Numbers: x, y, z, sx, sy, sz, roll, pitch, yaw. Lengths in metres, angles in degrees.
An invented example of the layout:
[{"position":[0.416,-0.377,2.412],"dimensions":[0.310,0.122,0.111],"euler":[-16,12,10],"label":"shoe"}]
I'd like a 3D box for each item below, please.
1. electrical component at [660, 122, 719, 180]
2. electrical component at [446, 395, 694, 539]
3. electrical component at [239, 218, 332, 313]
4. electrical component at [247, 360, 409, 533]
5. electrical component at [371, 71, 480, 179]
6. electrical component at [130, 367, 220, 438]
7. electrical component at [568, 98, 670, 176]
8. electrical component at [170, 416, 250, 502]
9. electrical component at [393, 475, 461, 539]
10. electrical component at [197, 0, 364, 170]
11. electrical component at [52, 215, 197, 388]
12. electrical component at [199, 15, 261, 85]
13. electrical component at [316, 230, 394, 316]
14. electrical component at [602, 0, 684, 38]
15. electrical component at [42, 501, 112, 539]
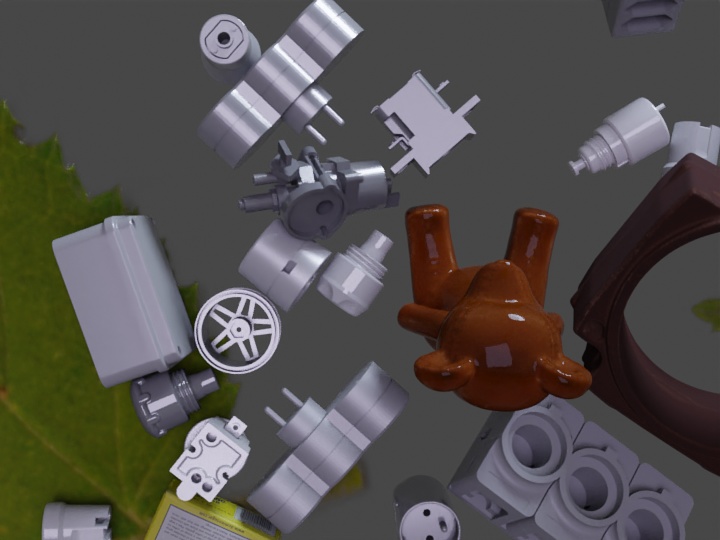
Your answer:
[{"position":[0.245,-0.082,0.792],"dimensions":[0.040,0.040,0.046],"euler":[11,87,-1],"label":"electrical component"},{"position":[0.154,0.161,0.773],"dimensions":[0.150,0.061,0.089],"euler":[37,63,-2],"label":"electrical component"},{"position":[-0.055,-0.005,0.784],"dimensions":[0.047,0.055,0.055],"euler":[37,91,1],"label":"electrical component"},{"position":[-0.036,0.119,0.789],"dimensions":[0.074,0.052,0.138],"euler":[42,91,-2],"label":"electrical component"},{"position":[0.046,-0.106,0.787],"dimensions":[0.081,0.042,0.063],"euler":[-41,89,0],"label":"electrical component"},{"position":[-0.135,0.092,0.792],"dimensions":[0.062,0.048,0.048],"euler":[-23,93,-7],"label":"electrical component"},{"position":[0.190,-0.094,0.790],"dimensions":[0.078,0.040,0.040],"euler":[-30,93,1],"label":"electrical component"},{"position":[-0.107,0.134,0.787],"dimensions":[0.048,0.055,0.066],"euler":[38,91,-2],"label":"electrical component"},{"position":[0.050,0.197,0.782],"dimensions":[0.043,0.077,0.079],"euler":[-7,93,-1],"label":"electrical component"},{"position":[-0.045,-0.123,0.779],"dimensions":[0.074,0.052,0.138],"euler":[43,91,-3],"label":"electrical component"},{"position":[-0.166,0.020,0.770],"dimensions":[0.057,0.078,0.113],"euler":[-19,93,3],"label":"electrical component"},{"position":[-0.095,-0.159,0.769],"dimensions":[0.044,0.065,0.044],"euler":[0,91,-2],"label":"electrical component"},{"position":[0.000,0.000,0.789],"dimensions":[0.043,0.043,0.062],"euler":[36,90,-2],"label":"electrical component"},{"position":[0.202,-0.220,0.776],"dimensions":[0.047,0.065,0.076],"euler":[-7,64,0],"label":"electrical component"},{"position":[-0.209,0.192,0.797],"dimensions":[0.046,0.040,0.040],"euler":[0,93,-7],"label":"electrical component"}]
